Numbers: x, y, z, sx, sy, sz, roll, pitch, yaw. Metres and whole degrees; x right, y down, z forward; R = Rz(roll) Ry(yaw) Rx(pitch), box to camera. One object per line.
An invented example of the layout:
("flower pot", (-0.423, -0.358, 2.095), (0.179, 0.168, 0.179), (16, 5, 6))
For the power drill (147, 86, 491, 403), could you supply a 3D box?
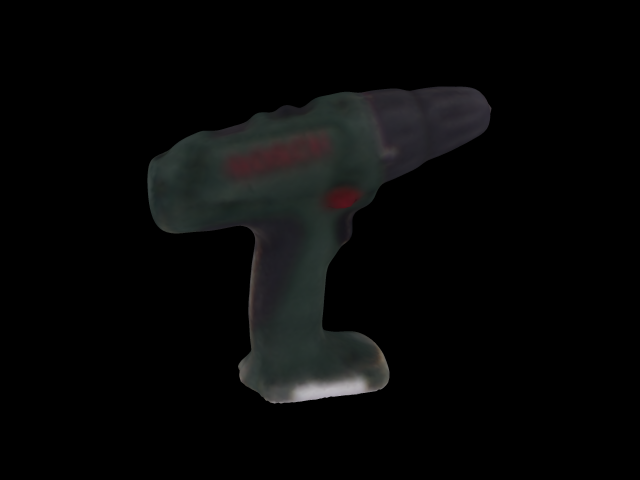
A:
("power drill", (0.004, 0.001, 0.400), (0.230, 0.208, 0.075), (-4, 19, -12))
